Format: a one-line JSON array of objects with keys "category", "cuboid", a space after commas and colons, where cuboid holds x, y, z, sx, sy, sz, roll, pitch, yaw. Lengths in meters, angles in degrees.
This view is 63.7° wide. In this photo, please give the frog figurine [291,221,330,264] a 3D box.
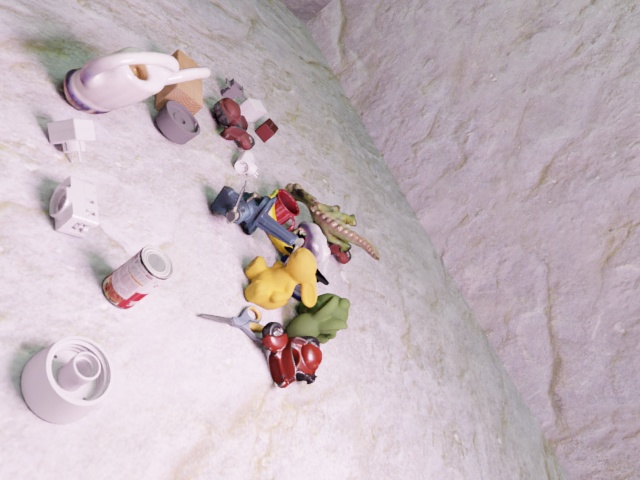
[{"category": "frog figurine", "cuboid": [-0.016, 0.010, 1.507, 0.159, 0.121, 0.139, 3, 34, -50]}]

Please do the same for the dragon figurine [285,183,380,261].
[{"category": "dragon figurine", "cuboid": [0.005, -0.076, 1.509, 0.240, 0.122, 0.415, 36, -1, -34]}]

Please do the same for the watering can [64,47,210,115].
[{"category": "watering can", "cuboid": [-0.396, -0.347, 1.119, 0.351, 0.223, 0.103, -35, 109, -70]}]
